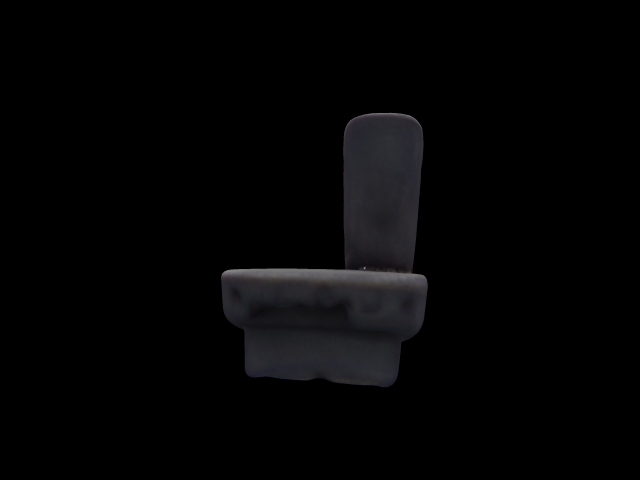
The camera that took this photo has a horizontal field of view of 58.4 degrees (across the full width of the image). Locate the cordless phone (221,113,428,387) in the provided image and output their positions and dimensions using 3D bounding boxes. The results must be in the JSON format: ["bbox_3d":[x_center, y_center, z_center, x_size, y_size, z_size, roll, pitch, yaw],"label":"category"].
[{"bbox_3d":[0.004,0.001,0.400,0.147,0.185,0.094,0,25,0],"label":"cordless phone"}]
